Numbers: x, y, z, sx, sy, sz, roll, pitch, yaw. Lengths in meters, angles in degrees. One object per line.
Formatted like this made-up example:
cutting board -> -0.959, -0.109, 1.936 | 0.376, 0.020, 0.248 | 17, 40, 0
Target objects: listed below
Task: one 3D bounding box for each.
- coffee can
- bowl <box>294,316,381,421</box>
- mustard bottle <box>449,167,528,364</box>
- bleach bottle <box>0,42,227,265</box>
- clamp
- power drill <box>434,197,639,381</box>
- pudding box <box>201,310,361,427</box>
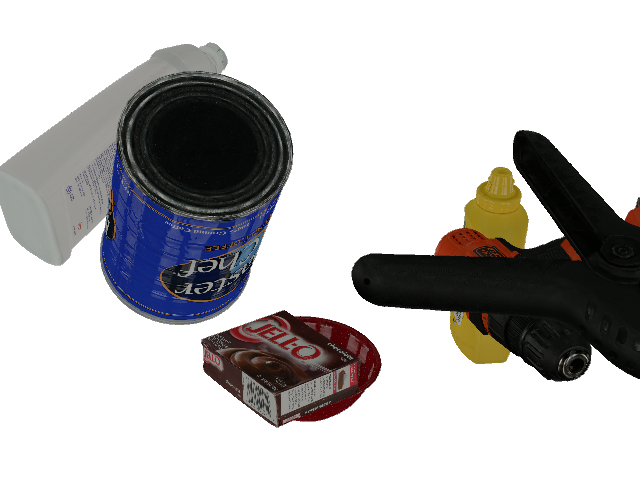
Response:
coffee can -> -0.081, -0.022, 0.667 | 0.102, 0.103, 0.140 | 0, -29, -16
bowl -> -0.016, 0.147, 1.161 | 0.162, 0.055, 0.162 | 3, 28, -2
mustard bottle -> 0.161, 0.017, 1.016 | 0.058, 0.192, 0.096 | -2, 33, -4
bleach bottle -> -0.172, -0.093, 0.951 | 0.068, 0.102, 0.250 | 30, 55, 21
clamp -> 0.131, 0.022, 0.508 | 0.164, 0.036, 0.210 | -32, 48, -33
power drill -> 0.196, 0.030, 0.766 | 0.187, 0.057, 0.184 | -9, 28, -16
pudding box -> -0.034, 0.106, 0.908 | 0.089, 0.039, 0.114 | -19, 33, -33
